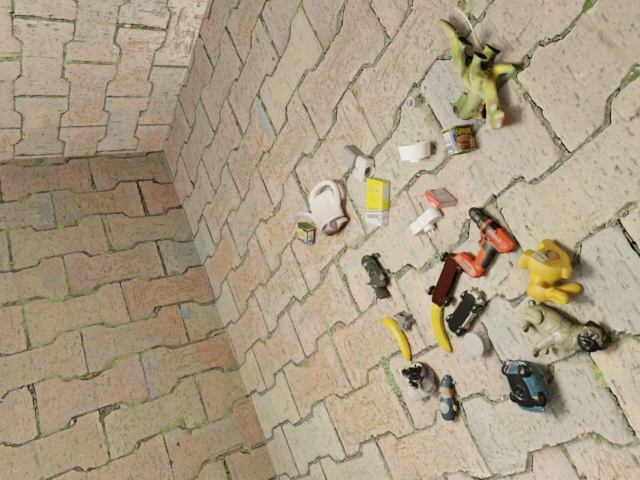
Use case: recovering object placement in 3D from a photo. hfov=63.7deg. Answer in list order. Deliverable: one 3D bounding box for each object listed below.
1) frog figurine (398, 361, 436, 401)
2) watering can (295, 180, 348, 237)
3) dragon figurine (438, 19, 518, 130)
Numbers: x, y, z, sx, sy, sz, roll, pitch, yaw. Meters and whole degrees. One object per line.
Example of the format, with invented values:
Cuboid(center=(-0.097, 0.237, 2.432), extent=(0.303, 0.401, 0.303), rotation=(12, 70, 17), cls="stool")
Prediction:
Cuboid(center=(0.370, 0.531, 1.908), extent=(0.138, 0.124, 0.156), rotation=(18, 149, 44), cls="frog figurine")
Cuboid(center=(0.007, -0.114, 2.260), extent=(0.341, 0.104, 0.227), rotation=(-46, 61, 49), cls="watering can")
Cuboid(center=(0.446, -0.476, 1.557), extent=(0.237, 0.122, 0.419), rotation=(103, 149, -42), cls="dragon figurine")
